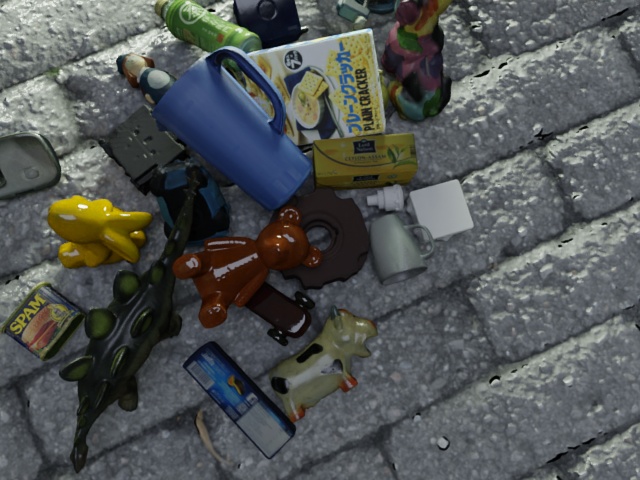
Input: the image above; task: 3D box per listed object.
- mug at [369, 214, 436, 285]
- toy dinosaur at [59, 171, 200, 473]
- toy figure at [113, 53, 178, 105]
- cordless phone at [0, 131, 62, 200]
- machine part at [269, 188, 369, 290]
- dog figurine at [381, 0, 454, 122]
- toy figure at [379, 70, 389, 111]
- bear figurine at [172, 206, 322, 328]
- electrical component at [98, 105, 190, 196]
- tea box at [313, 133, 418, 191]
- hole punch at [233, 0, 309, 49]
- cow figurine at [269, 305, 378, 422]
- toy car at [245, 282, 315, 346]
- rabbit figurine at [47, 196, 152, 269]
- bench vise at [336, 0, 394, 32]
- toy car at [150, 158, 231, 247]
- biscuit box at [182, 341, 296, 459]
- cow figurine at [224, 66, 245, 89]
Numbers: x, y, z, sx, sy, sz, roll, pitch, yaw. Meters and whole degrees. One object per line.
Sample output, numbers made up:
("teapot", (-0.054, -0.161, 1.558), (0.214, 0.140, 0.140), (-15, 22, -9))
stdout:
("mug", (0.132, 0.007, 0.894), (0.109, 0.080, 0.107), (-31, 70, 31))
("toy dinosaur", (-0.278, 0.123, 0.812), (0.105, 0.198, 0.471), (21, 82, -1))
("toy figure", (-0.304, -0.288, 0.957), (0.154, 0.057, 0.064), (37, 43, 6))
("cordless phone", (-0.520, -0.139, 0.859), (0.147, 0.184, 0.089), (-16, 76, -4))
("machine part", (-0.002, -0.003, 0.912), (0.179, 0.056, 0.179), (0, 81, -2))
("dog figurine", (0.167, -0.318, 0.891), (0.108, 0.219, 0.191), (-13, 80, 0))
("toy figure", (0.037, -0.275, 0.950), (0.180, 0.082, 0.089), (22, 100, -5))
("bear figurine", (-0.102, 0.035, 0.818), (0.196, 0.132, 0.120), (-23, 98, 6))
("electrical component", (-0.294, -0.163, 0.933), (0.134, 0.058, 0.115), (-42, 86, -7))
("tea box", (0.073, -0.130, 0.916), (0.170, 0.098, 0.068), (-4, 81, 0))
("hole punch", (-0.098, -0.412, 0.968), (0.142, 0.092, 0.115), (-18, 84, -8))
("cow figurine", (0.007, 0.189, 0.867), (0.195, 0.085, 0.127), (-32, 84, -2))
("toy car", (-0.102, 0.092, 0.890), (0.202, 0.053, 0.089), (31, 83, 16))
("rabbit figurine", (-0.354, -0.011, 0.847), (0.162, 0.173, 0.122), (14, 76, 5))
("bench vise", (0.070, -0.465, 0.954), (0.223, 0.129, 0.240), (23, 61, -16))
("toy car", (-0.214, -0.073, 0.892), (0.109, 0.161, 0.103), (-14, 36, 4))
("biscuit box", (-0.128, 0.251, 0.861), (0.059, 0.063, 0.203), (-44, 83, -7))
("cow figurine", (-0.164, -0.221, 0.944), (0.098, 0.068, 0.167), (-23, 83, -11))
